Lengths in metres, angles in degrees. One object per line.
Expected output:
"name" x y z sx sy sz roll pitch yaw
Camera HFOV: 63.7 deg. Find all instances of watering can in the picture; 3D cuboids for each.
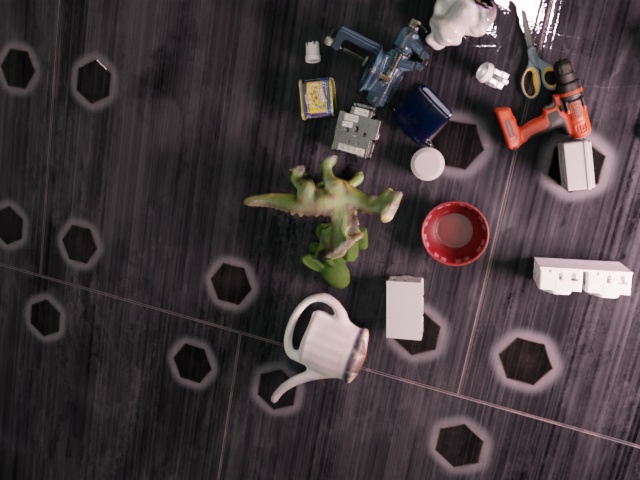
"watering can" 0.001 0.315 1.382 0.225 0.105 0.344 20 102 11

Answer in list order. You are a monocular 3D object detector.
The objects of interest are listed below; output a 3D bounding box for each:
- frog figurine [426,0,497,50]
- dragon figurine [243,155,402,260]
"frog figurine" 0.325 -0.512 1.198 0.137 0.125 0.156 28 141 1
"dragon figurine" 0.004 -0.064 1.266 0.408 0.120 0.248 -18 58 15
